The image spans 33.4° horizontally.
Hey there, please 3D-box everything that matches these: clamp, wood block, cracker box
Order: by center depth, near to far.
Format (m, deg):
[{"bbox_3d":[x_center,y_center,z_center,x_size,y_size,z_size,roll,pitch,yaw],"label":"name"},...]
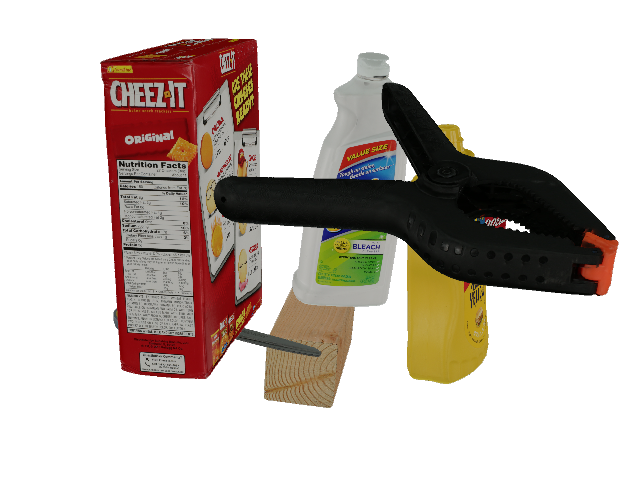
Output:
[{"bbox_3d":[0.057,-0.020,0.579,0.164,0.036,0.210,-30,45,-32],"label":"clamp"},{"bbox_3d":[-0.094,-0.030,0.762,0.072,0.214,0.164,2,15,10],"label":"cracker box"},{"bbox_3d":[-0.011,0.135,1.427,0.091,0.090,0.206,6,18,6],"label":"wood block"}]

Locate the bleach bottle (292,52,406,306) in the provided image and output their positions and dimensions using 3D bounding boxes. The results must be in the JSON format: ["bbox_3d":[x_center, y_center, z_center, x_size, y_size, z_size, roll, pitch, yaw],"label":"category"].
[{"bbox_3d":[0.032,-0.059,1.051,0.102,0.251,0.068,2,24,-6],"label":"bleach bottle"}]

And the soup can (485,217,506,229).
[{"bbox_3d":[0.175,-0.008,1.208,0.068,0.102,0.068,0,29,0],"label":"soup can"}]

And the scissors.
[{"bbox_3d":[-0.098,0.075,1.036,0.201,0.016,0.096,5,31,0],"label":"scissors"}]

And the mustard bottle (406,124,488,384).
[{"bbox_3d":[0.098,0.006,0.820,0.058,0.192,0.096,7,21,27],"label":"mustard bottle"}]
